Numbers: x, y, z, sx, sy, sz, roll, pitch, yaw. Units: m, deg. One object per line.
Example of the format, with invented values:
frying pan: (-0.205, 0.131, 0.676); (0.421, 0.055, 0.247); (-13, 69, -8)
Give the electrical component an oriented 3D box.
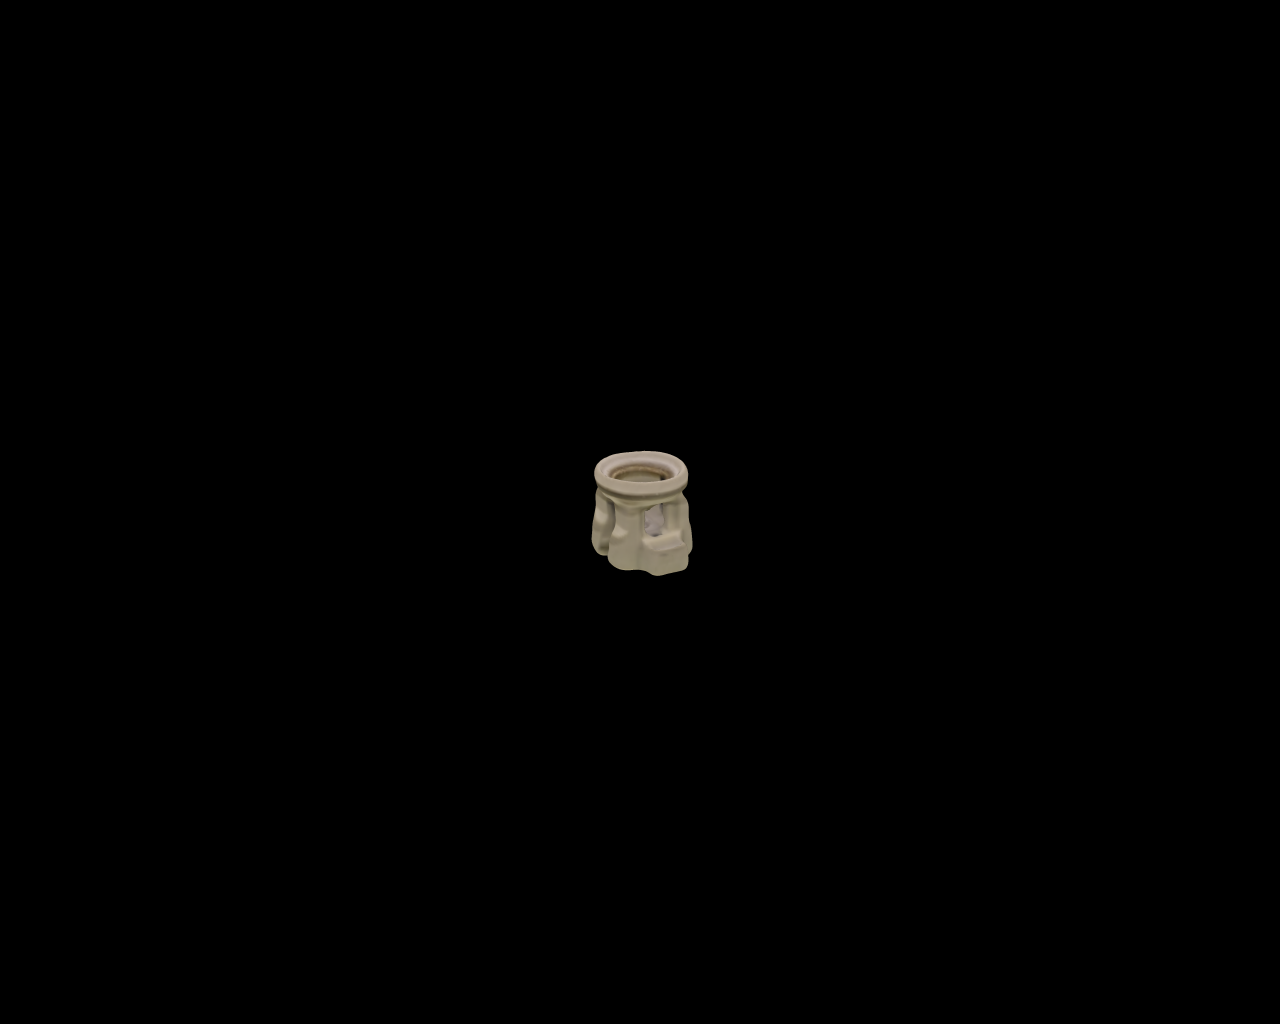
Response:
electrical component: (0.001, -0.003, 0.650); (0.058, 0.056, 0.078); (-12, 27, -25)
